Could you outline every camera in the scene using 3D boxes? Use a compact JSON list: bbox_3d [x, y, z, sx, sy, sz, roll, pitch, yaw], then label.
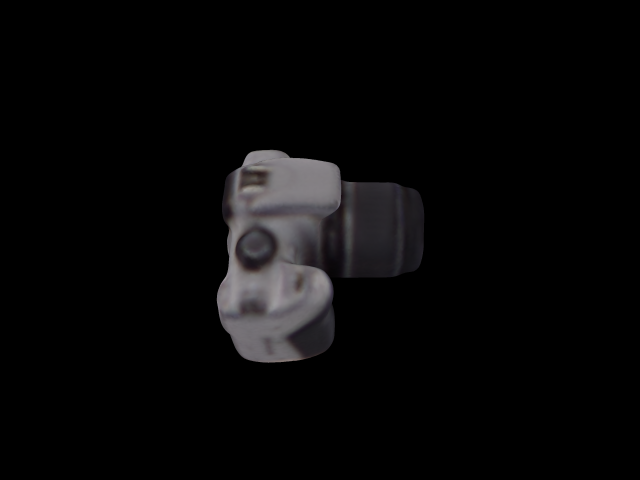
[{"bbox_3d":[0.004,0.001,0.400,0.137,0.101,0.143,0,58,0],"label":"camera"}]
